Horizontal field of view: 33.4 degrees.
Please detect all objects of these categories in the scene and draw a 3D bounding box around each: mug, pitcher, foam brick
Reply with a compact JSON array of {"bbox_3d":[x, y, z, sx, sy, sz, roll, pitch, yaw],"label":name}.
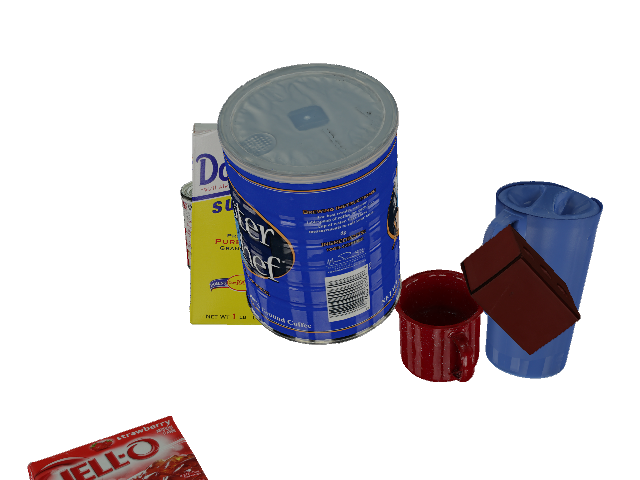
[{"bbox_3d":[0.126,0.096,1.080,0.093,0.081,0.117,-16,38,-15],"label":"mug"},{"bbox_3d":[0.273,0.055,1.384,0.149,0.243,0.145,5,23,3],"label":"pitcher"},{"bbox_3d":[0.154,0.039,0.826,0.051,0.078,0.053,-39,23,17],"label":"foam brick"}]

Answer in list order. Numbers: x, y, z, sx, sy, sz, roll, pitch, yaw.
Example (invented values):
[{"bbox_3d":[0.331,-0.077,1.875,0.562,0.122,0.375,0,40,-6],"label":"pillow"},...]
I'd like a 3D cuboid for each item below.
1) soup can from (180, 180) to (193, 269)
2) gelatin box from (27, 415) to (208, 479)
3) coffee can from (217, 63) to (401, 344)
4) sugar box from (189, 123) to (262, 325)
[{"bbox_3d":[-0.135,-0.018,1.312,0.068,0.102,0.068,-2,26,1],"label":"soup can"},{"bbox_3d":[-0.112,0.140,0.599,0.089,0.030,0.073,-16,28,-20],"label":"gelatin box"},{"bbox_3d":[-0.003,-0.021,0.647,0.103,0.140,0.103,-3,44,3],"label":"coffee can"},{"bbox_3d":[-0.069,-0.014,0.949,0.093,0.176,0.048,0,15,-7],"label":"sugar box"}]
